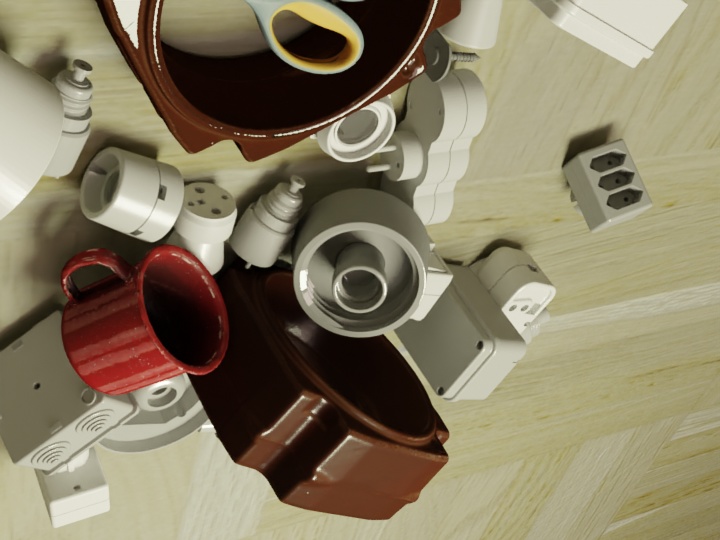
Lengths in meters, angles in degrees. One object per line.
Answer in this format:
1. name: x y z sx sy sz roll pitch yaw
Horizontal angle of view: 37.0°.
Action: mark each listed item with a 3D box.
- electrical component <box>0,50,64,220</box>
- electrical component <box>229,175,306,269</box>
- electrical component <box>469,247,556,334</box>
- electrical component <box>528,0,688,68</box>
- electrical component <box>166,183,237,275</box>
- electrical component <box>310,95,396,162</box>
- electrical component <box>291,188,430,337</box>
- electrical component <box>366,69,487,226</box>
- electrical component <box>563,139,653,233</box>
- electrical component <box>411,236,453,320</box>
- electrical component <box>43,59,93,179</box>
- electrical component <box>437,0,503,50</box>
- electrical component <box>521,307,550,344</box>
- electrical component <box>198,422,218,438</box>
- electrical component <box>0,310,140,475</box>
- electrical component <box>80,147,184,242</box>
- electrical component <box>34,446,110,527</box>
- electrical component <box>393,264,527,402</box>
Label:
1. electrical component: -0.224 -0.078 0.590 0.108 0.108 0.060 -38 138 8
2. electrical component: -0.066 -0.038 0.806 0.040 0.040 0.078 10 127 -43
3. electrical component: 0.128 0.027 1.008 0.054 0.059 0.095 12 126 -44
4. electrical component: 0.165 -0.197 0.756 0.113 0.078 0.057 13 122 -44
5. electrical component: -0.115 -0.029 0.776 0.045 0.045 0.055 -7 137 -31
6. electrical component: -0.011 -0.112 0.744 0.078 0.057 0.058 3 132 -38
7. electrical component: 0.000 0.000 0.808 0.108 0.060 0.108 0 119 1
8. electrical component: 0.039 -0.088 0.813 0.074 0.052 0.138 -11 140 -27
9. electrical component: 0.212 -0.069 0.960 0.047 0.065 0.076 -20 172 -16
10. electrical component: 0.021 -0.002 0.893 0.096 0.061 0.061 5 130 -40
11. electrical component: -0.183 -0.093 0.655 0.040 0.040 0.078 6 130 -41
12. electrical component: 0.082 -0.190 0.736 0.044 0.044 0.065 -6 132 -31
13. electrical component: 0.160 0.055 1.079 0.062 0.043 0.043 -22 143 -16
14. electrical component: -0.117 0.136 0.973 0.062 0.048 0.048 0 134 -27
15. electrical component: -0.225 0.089 0.791 0.100 0.099 0.048 -36 157 5
16. electrical component: -0.153 -0.051 0.716 0.047 0.055 0.055 20 120 -44
17. electrical component: -0.236 0.147 0.862 0.047 0.083 0.075 -14 141 -23
18. electrical component: 0.083 0.054 0.962 0.057 0.113 0.078 7 129 -45
